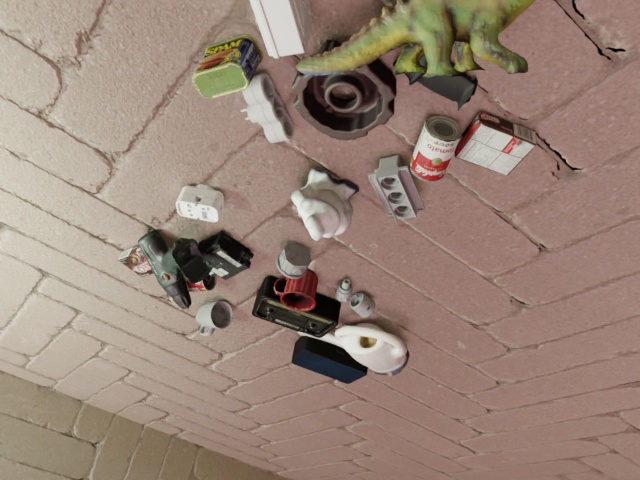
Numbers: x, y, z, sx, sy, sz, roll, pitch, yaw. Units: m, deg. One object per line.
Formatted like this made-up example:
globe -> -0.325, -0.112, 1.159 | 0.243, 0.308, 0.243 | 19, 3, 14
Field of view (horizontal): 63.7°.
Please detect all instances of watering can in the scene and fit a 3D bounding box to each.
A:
watering can -> 0.116, 0.309, 1.520 | 0.346, 0.106, 0.221 | -5, 142, 41

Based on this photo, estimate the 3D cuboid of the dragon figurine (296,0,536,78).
dragon figurine -> 0.164, -0.341, 0.696 | 0.410, 0.124, 0.238 | 1, 115, 5

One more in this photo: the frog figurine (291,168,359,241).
frog figurine -> 0.003, -0.052, 1.043 | 0.121, 0.163, 0.136 | -24, 129, 39
